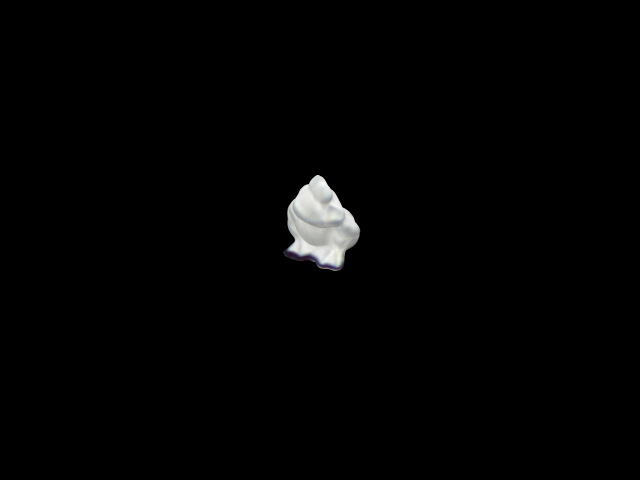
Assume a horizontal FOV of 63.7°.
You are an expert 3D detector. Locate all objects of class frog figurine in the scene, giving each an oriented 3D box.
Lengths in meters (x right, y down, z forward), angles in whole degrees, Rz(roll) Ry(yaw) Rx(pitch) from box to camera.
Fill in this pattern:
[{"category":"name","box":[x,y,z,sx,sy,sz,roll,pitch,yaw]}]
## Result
[{"category":"frog figurine","box":[0.003,-0.043,0.850,0.124,0.156,0.139,-23,38,-33]}]
